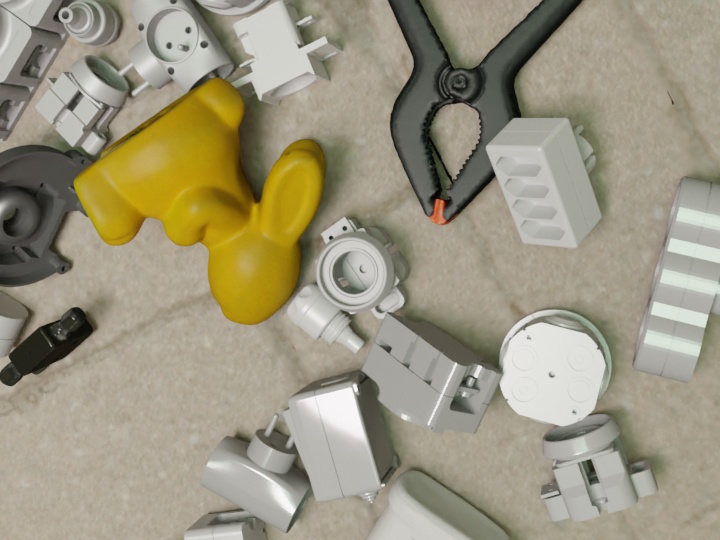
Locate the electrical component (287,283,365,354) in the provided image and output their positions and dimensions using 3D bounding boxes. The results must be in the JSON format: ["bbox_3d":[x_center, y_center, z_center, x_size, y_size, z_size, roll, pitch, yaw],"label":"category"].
[{"bbox_3d":[-0.023,0.039,0.807,0.061,0.035,0.035,39,102,5],"label":"electrical component"}]

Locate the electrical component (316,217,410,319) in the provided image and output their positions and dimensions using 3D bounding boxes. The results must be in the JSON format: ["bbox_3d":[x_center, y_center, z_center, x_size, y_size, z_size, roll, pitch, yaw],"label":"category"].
[{"bbox_3d":[0.000,0.000,0.787,0.058,0.057,0.078,-35,87,13],"label":"electrical component"}]

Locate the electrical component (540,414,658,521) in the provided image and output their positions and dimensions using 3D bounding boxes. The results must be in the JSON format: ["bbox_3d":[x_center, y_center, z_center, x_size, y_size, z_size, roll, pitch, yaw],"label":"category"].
[{"bbox_3d":[0.163,0.138,0.761,0.078,0.058,0.057,-20,93,14],"label":"electrical component"}]

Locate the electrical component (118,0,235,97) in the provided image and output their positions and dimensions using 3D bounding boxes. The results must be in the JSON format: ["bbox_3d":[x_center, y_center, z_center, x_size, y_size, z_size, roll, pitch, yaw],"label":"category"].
[{"bbox_3d":[-0.148,-0.163,0.813,0.079,0.044,0.077,-35,87,13],"label":"electrical component"}]

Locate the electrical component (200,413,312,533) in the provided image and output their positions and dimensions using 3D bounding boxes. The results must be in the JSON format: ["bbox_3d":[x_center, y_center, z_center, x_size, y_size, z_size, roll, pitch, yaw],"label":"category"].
[{"bbox_3d":[-0.071,0.148,0.822,0.077,0.044,0.079,27,100,9],"label":"electrical component"}]

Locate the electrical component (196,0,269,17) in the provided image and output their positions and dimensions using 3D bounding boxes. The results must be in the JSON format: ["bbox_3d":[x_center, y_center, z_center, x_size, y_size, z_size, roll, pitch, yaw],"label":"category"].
[{"bbox_3d":[-0.100,-0.230,0.792,0.080,0.051,0.080,1,95,13],"label":"electrical component"}]

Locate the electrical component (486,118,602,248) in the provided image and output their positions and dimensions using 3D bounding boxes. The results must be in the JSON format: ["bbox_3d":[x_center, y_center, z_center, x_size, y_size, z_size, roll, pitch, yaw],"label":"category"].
[{"bbox_3d":[0.138,-0.071,0.746,0.047,0.075,0.083,8,134,45],"label":"electrical component"}]

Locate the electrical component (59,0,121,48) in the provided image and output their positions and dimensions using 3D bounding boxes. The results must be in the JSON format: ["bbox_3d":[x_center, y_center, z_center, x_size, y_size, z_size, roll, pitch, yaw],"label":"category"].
[{"bbox_3d":[-0.208,-0.189,0.816,0.035,0.061,0.035,1,95,13],"label":"electrical component"}]

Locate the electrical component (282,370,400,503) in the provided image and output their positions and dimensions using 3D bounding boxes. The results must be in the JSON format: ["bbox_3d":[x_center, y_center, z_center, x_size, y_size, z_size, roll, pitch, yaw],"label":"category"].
[{"bbox_3d":[-0.013,0.129,0.798,0.061,0.062,0.096,-15,91,14],"label":"electrical component"}]

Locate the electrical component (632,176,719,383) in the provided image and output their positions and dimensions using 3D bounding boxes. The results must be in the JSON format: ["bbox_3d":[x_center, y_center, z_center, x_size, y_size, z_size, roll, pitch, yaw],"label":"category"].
[{"bbox_3d":[0.240,0.011,0.734,0.074,0.052,0.138,14,98,12],"label":"electrical component"}]

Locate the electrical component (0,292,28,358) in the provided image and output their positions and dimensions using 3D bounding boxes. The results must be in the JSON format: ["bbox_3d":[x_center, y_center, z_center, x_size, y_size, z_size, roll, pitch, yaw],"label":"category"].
[{"bbox_3d":[-0.327,0.005,0.865,0.138,0.052,0.073,30,101,9],"label":"electrical component"}]

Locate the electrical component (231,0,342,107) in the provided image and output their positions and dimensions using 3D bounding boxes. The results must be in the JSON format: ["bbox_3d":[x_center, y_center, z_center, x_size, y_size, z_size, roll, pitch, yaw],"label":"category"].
[{"bbox_3d":[-0.060,-0.161,0.795,0.081,0.042,0.063,-24,86,13],"label":"electrical component"}]

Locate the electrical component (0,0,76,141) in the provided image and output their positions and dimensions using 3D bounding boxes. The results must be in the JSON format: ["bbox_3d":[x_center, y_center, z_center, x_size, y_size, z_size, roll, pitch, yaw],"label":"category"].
[{"bbox_3d":[-0.288,-0.187,0.834,0.089,0.062,0.150,36,102,8],"label":"electrical component"}]

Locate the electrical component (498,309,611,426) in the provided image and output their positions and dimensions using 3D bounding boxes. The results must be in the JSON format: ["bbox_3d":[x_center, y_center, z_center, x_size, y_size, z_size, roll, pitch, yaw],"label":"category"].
[{"bbox_3d":[0.138,0.070,0.764,0.080,0.051,0.080,1,95,13],"label":"electrical component"}]

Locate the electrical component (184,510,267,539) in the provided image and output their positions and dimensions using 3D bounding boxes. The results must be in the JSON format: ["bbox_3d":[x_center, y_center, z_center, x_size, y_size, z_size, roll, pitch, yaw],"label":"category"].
[{"bbox_3d":[-0.102,0.237,0.834,0.056,0.050,0.089,-10,93,14],"label":"electrical component"}]

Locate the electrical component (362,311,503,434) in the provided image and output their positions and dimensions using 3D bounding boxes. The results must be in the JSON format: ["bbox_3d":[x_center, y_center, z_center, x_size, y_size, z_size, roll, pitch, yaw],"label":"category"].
[{"bbox_3d":[0.048,0.076,0.765,0.089,0.050,0.055,35,105,50],"label":"electrical component"}]

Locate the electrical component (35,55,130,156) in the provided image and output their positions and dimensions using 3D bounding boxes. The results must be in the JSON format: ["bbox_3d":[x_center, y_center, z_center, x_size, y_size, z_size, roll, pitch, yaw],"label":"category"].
[{"bbox_3d":[-0.211,-0.131,0.831,0.066,0.048,0.055,46,110,5],"label":"electrical component"}]
